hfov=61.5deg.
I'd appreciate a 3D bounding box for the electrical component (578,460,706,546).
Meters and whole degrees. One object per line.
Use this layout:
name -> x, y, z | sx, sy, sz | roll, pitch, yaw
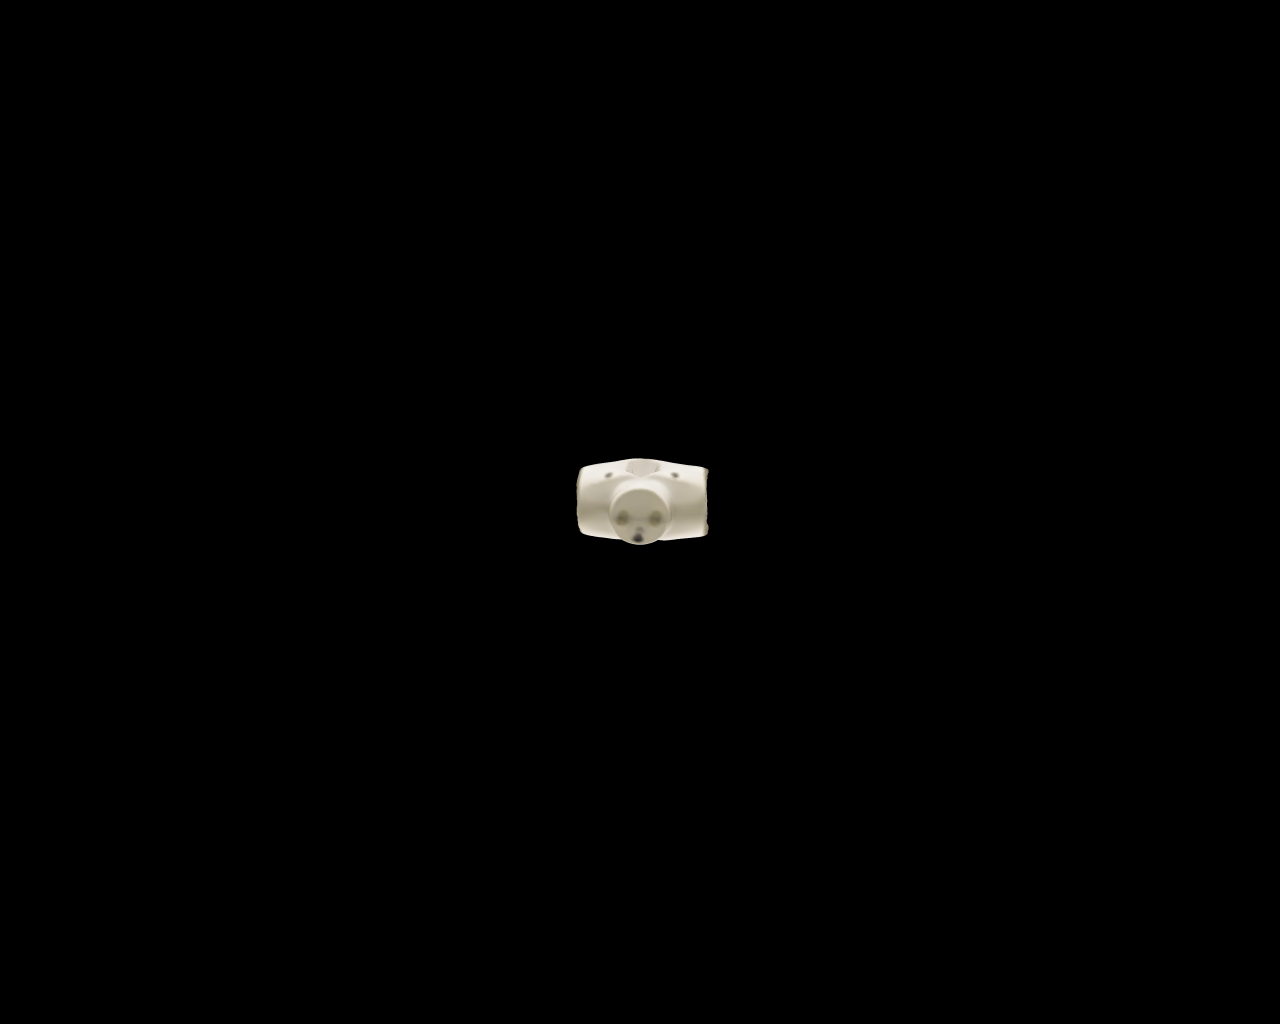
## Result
electrical component -> 0.001, -0.003, 0.650 | 0.077, 0.043, 0.079 | 1, 16, 5
